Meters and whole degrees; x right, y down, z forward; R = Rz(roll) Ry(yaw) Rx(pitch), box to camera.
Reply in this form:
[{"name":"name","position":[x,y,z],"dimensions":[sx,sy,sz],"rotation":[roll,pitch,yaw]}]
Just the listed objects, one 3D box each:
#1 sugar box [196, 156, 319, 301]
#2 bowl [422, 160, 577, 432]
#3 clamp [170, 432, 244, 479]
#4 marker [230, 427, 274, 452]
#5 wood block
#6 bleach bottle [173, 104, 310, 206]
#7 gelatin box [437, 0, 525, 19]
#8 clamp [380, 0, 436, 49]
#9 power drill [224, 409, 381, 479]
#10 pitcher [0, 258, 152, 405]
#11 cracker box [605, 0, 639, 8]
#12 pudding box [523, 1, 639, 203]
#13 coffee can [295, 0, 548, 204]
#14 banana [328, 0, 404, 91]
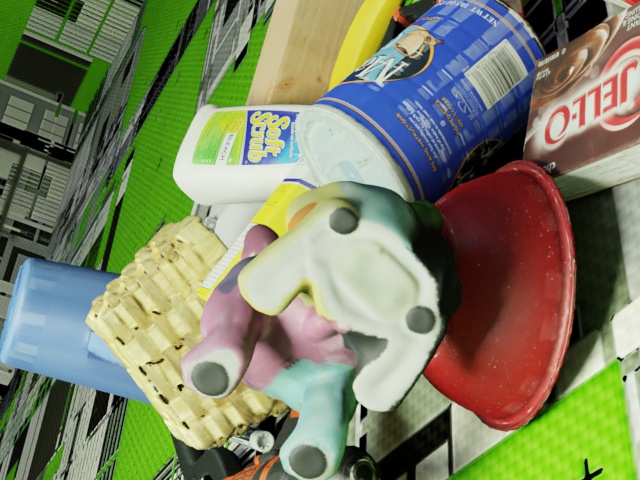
[{"name":"sugar box","position":[-0.006,0.001,0.835],"dimensions":[0.176,0.093,0.048],"rotation":[-53,17,-7]},{"name":"bowl","position":[0.087,0.030,0.628],"dimensions":[0.162,0.055,0.162],"rotation":[-174,90,-75]},{"name":"clamp","position":[-0.114,0.238,1.024],"dimensions":[0.210,0.036,0.164],"rotation":[-35,46,55]},{"name":"marker","position":[-0.071,0.184,1.003],"dimensions":[0.121,0.020,0.020],"rotation":[-12,59,68]},{"name":"wood block","position":[-0.008,-0.195,1.125],"dimensions":[0.091,0.090,0.206],"rotation":[-27,46,62]},{"name":"bleach bottle","position":[-0.021,-0.086,0.979],"dimensions":[0.251,0.068,0.102],"rotation":[-2,56,41]},{"name":"gelatin box","position":[0.117,-0.150,0.777],"dimensions":[0.073,0.030,0.089],"rotation":[179,83,-68]},{"name":"clamp","position":[0.080,-0.155,0.912],"dimensions":[0.120,0.039,0.171],"rotation":[-44,21,9]},{"name":"power drill","position":[0.012,0.114,0.697],"dimensions":[0.185,0.057,0.187],"rotation":[-31,17,53]},{"name":"pitcher","position":[-0.186,0.098,1.059],"dimensions":[0.149,0.242,0.145],"rotation":[124,155,-49]},{"name":"cracker box","position":[0.205,-0.252,0.641],"dimensions":[0.214,0.072,0.164],"rotation":[-63,20,15]},{"name":"pudding box","position":[0.165,-0.077,0.612],"dimensions":[0.114,0.039,0.090],"rotation":[-28,46,63]},{"name":"coffee can","position":[0.068,-0.083,0.695],"dimensions":[0.140,0.103,0.103],"rotation":[-41,11,-20]},{"name":"banana","position":[0.045,-0.177,1.051],"dimensions":[0.070,0.037,0.198],"rotation":[2,72,50]}]
